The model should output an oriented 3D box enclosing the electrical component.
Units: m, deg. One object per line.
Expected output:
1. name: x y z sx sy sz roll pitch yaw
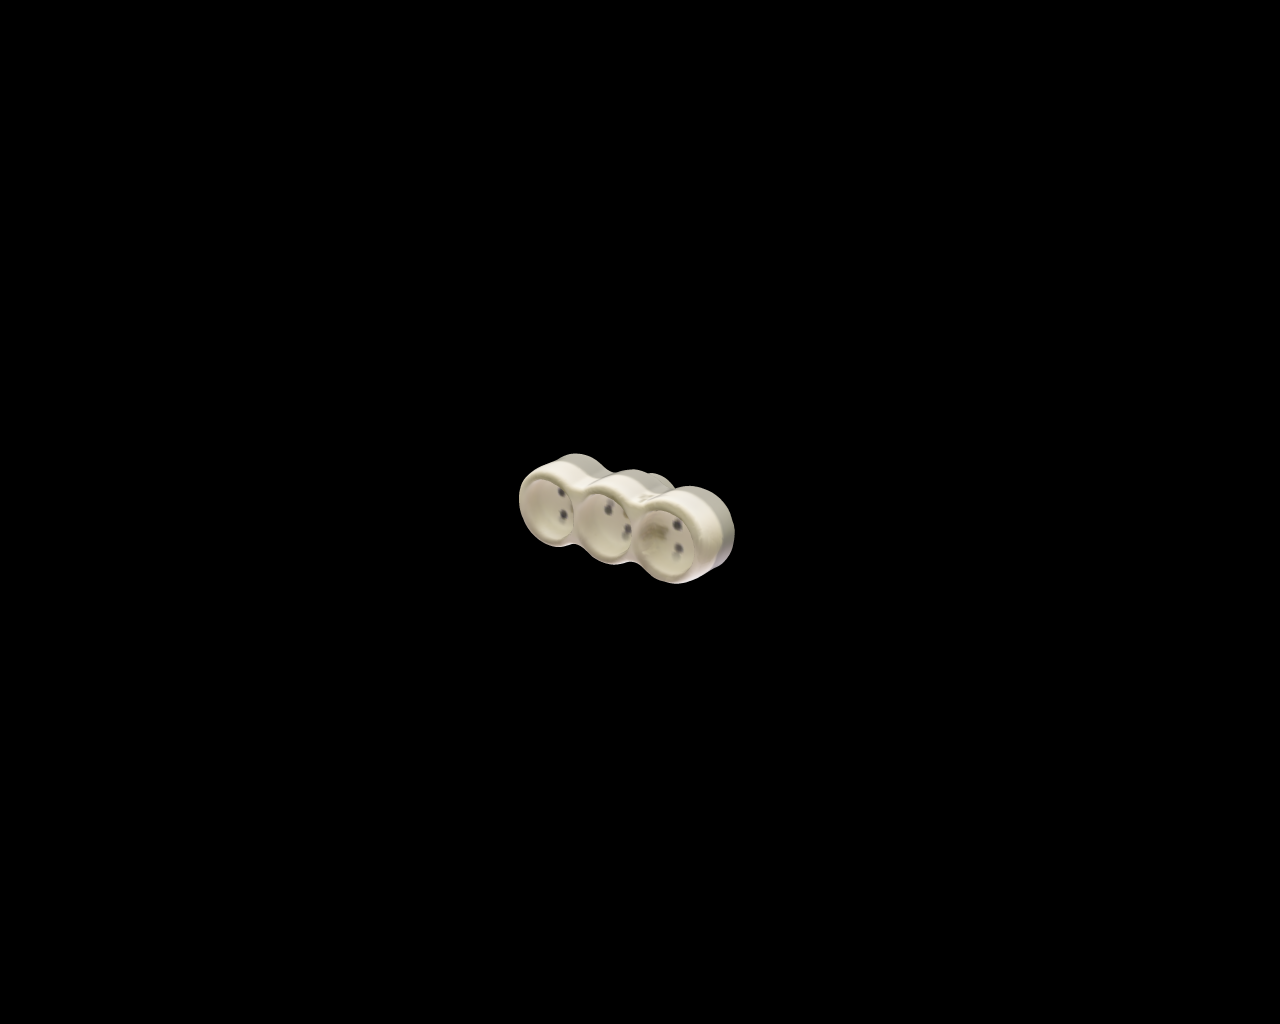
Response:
1. electrical component: 0.001 -0.003 0.650 0.138 0.052 0.074 16 27 34
